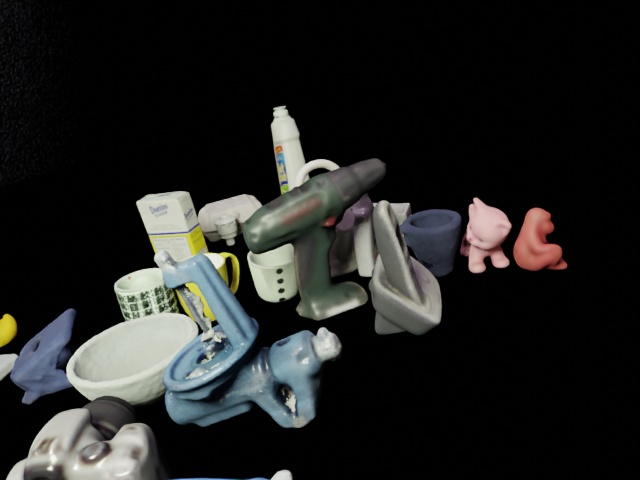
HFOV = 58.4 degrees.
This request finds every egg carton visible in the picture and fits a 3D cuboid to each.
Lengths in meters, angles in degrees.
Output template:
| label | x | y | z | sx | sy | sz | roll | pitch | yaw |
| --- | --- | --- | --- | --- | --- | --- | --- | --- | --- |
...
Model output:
| label | x | y | z | sx | sy | sz | roll | pitch | yaw |
| --- | --- | --- | --- | --- | --- | --- | --- | --- | --- |
| egg carton | -0.198 | -0.051 | 1.286 | 0.150 | 0.069 | 0.107 | -17 | 22 | -14 |

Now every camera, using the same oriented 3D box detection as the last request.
| label | x | y | z | sx | sy | sz | roll | pitch | yaw |
| --- | --- | --- | --- | --- | --- | --- | --- | --- | --- |
| camera | -0.224 | 0.214 | 0.585 | 0.143 | 0.101 | 0.137 | -9 | 21 | 6 |

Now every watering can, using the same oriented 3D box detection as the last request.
| label | x | y | z | sx | sy | sz | roll | pitch | yaw |
| --- | --- | --- | --- | --- | --- | --- | --- | --- | --- |
| watering can | 0.017 | -0.042 | 0.979 | 0.101 | 0.194 | 0.172 | -27 | 26 | -34 |

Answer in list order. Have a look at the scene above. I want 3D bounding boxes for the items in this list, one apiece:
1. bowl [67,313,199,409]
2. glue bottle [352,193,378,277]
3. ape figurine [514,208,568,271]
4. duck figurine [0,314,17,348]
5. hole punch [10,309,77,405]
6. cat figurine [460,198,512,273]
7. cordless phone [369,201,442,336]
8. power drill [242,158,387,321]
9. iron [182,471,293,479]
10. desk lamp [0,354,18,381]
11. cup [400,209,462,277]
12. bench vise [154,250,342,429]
| label | x | y | z | sx | sy | sz | roll | pitch | yaw |
| --- | --- | --- | --- | --- | --- | --- | --- | --- | --- |
| bowl | -0.232 | 0.167 | 0.744 | 0.167 | 0.075 | 0.167 | -10 | 21 | 4 |
| glue bottle | 0.075 | -0.030 | 0.950 | 0.037 | 0.173 | 0.078 | -2 | 23 | 22 |
| ape figurine | 0.330 | -0.004 | 0.864 | 0.076 | 0.092 | 0.078 | -3 | 23 | 22 |
| duck figurine | -0.575 | 0.143 | 0.965 | 0.105 | 0.086 | 0.077 | -20 | 23 | -22 |
| hole punch | -0.384 | 0.162 | 0.813 | 0.101 | 0.091 | 0.108 | -17 | 22 | -13 |
| cat figurine | 0.257 | -0.016 | 0.898 | 0.067 | 0.118 | 0.127 | -11 | 21 | 2 |
| cordless phone | 0.110 | 0.023 | 0.781 | 0.094 | 0.185 | 0.147 | -7 | 22 | 11 |
| power drill | 0.008 | 0.003 | 0.851 | 0.230 | 0.209 | 0.075 | -18 | 22 | -16 |
| iron | -0.118 | 0.234 | 0.424 | 0.258 | 0.142 | 0.118 | -8 | 22 | 9 |
| desk lamp | -0.552 | 0.142 | 0.778 | 0.117 | 0.214 | 0.203 | -6 | 22 | 14 |
| cup | 0.168 | 0.012 | 0.903 | 0.118 | 0.095 | 0.091 | -12 | 21 | -2 |
| bench vise | -0.089 | 0.101 | 0.637 | 0.207 | 0.220 | 0.121 | -14 | 21 | -6 |
